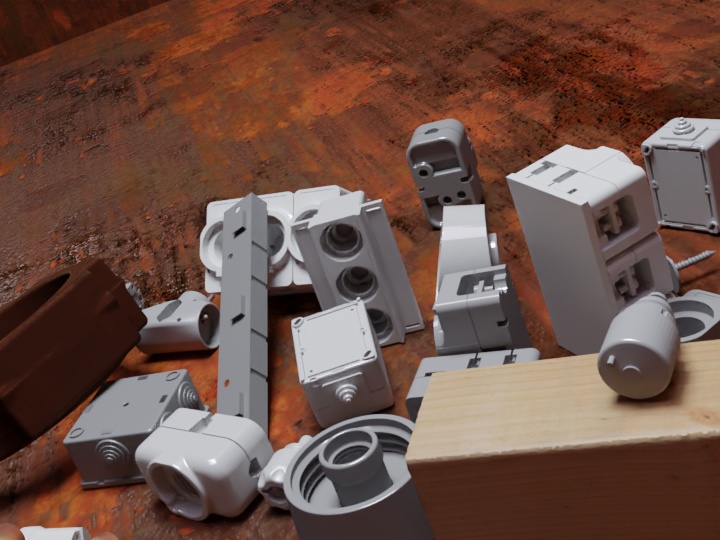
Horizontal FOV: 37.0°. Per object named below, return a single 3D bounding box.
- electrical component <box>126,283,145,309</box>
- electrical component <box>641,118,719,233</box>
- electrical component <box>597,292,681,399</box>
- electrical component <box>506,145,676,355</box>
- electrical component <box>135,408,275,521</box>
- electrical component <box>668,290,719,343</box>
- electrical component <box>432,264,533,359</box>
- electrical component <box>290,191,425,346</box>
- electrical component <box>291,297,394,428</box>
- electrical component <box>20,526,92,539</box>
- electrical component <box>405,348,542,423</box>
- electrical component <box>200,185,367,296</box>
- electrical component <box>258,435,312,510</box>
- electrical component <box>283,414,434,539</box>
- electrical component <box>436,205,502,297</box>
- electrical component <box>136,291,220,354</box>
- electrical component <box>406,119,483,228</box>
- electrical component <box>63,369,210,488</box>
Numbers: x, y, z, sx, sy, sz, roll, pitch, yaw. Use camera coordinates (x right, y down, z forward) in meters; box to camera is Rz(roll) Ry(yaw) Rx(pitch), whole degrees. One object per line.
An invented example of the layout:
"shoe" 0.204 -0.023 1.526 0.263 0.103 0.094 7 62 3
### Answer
"electrical component" -0.260 0.043 1.108 0.064 0.042 0.081 -8 29 16
"electrical component" 0.284 -0.088 0.907 0.061 0.096 0.062 -36 30 -31
"electrical component" 0.161 0.038 0.608 0.040 0.040 0.078 -4 29 30
"electrical component" 0.173 -0.007 0.768 0.062 0.150 0.089 -30 27 -16
"electrical component" -0.116 0.144 0.795 0.095 0.053 0.059 2 34 38
"electrical component" 0.220 0.056 0.723 0.089 0.055 0.050 -34 29 -25
"electrical component" 0.090 0.048 0.791 0.056 0.089 0.050 -10 28 21
"electrical component" 0.000 0.000 0.912 0.079 0.121 0.063 -15 24 12
"electrical component" -0.012 0.079 0.845 0.062 0.061 0.096 -19 34 3
"electrical component" -0.221 0.204 0.773 0.046 0.040 0.040 -7 28 13
"electrical component" 0.083 0.094 0.753 0.089 0.050 0.055 -8 29 23
"electrical component" -0.074 -0.025 1.030 0.150 0.089 0.062 -5 -11 28
"electrical component" -0.048 0.142 0.774 0.035 0.035 0.061 -7 26 25
"electrical component" 0.001 0.140 0.712 0.108 0.060 0.108 -16 26 8
"electrical component" 0.085 -0.005 0.896 0.064 0.099 0.099 -8 28 10
"electrical component" -0.166 0.046 1.031 0.077 0.043 0.079 -6 29 27
"electrical component" 0.086 -0.098 1.069 0.054 0.095 0.059 -11 28 19
"electrical component" -0.183 0.128 0.880 0.100 0.048 0.099 -10 28 20
